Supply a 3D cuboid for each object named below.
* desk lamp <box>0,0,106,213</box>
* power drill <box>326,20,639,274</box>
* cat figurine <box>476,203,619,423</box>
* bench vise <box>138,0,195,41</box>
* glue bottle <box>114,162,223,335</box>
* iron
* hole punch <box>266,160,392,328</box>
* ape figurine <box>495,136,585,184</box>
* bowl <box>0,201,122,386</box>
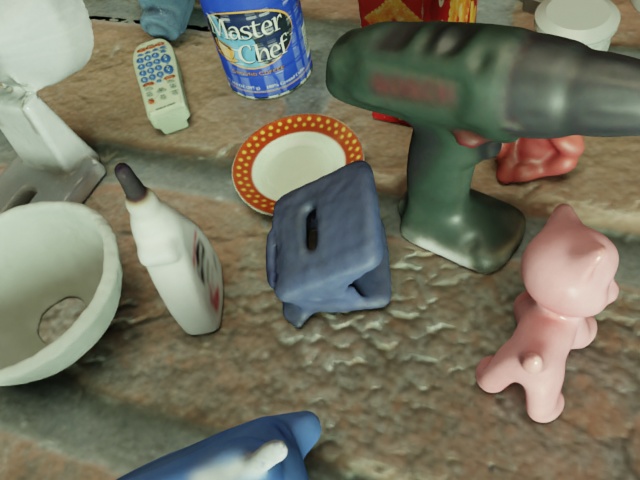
[{"bbox_3d":[-0.287,-0.127,0.526,0.117,0.214,0.203,14,60,19],"label":"desk lamp"},{"bbox_3d":[0.113,-0.067,0.419,0.229,0.209,0.076,25,64,24],"label":"power drill"},{"bbox_3d":[0.161,0.044,0.391,0.067,0.118,0.128,23,63,23],"label":"cat figurine"},{"bbox_3d":[-0.194,-0.383,0.680,0.121,0.220,0.207,-7,55,6],"label":"bench vise"},{"bbox_3d":[-0.114,0.003,0.433,0.037,0.173,0.078,-12,55,2],"label":"glue bottle"},{"bbox_3d":[-0.115,0.177,0.335,0.258,0.142,0.118,-20,55,-4],"label":"iron"},{"bbox_3d":[0.004,0.002,0.464,0.101,0.091,0.108,-8,55,5],"label":"hole punch"},{"bbox_3d":[0.192,-0.097,0.497,0.077,0.092,0.076,30,66,26],"label":"ape figurine"},{"bbox_3d":[-0.236,0.053,0.481,0.167,0.075,0.167,-5,56,7],"label":"bowl"}]
